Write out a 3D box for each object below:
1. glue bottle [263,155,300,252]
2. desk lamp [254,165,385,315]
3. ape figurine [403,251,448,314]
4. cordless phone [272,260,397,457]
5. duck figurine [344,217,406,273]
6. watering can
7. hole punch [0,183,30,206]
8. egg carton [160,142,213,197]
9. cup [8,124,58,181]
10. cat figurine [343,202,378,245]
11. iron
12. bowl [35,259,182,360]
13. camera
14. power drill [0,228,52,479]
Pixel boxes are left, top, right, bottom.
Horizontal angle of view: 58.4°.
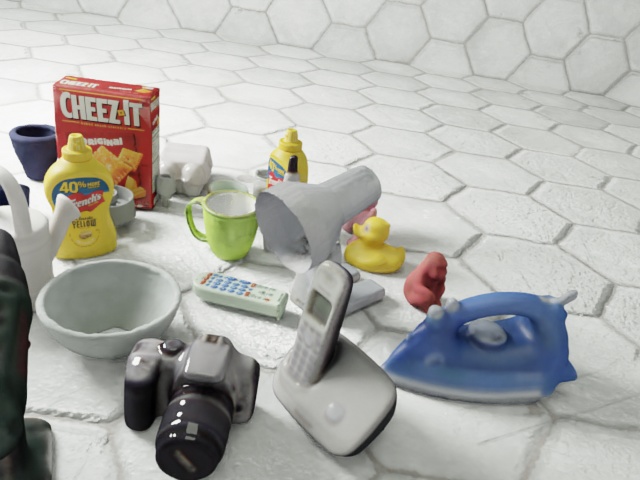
[{"bbox_3d":[-0.051,-0.059,0.954,0.078,0.173,0.037,3,29,-10],"label":"glue bottle"},{"bbox_3d":[0.008,0.003,0.817,0.204,0.213,0.117,-18,38,-39],"label":"desk lamp"},{"bbox_3d":[0.171,0.061,0.886,0.078,0.092,0.075,-17,38,-39],"label":"ape figurine"},{"bbox_3d":[0.023,0.127,0.628,0.094,0.185,0.147,-18,38,-39],"label":"cordless phone"},{"bbox_3d":[0.098,0.003,0.975,0.104,0.086,0.077,14,29,8],"label":"duck figurine"},{"bbox_3d":[-0.399,-0.010,0.742,0.100,0.194,0.173,14,29,9],"label":"watering can"},{"bbox_3d":[-0.525,-0.067,0.916,0.109,0.091,0.101,-3,31,-22],"label":"hole punch"},{"bbox_3d":[-0.272,-0.144,1.151,0.107,0.069,0.150,4,29,-8],"label":"egg carton"},{"bbox_3d":[-0.518,-0.162,1.086,0.118,0.095,0.091,1,30,-15],"label":"cup"},{"bbox_3d":[0.081,-0.061,1.053,0.067,0.118,0.127,2,30,-13],"label":"cat figurine"},{"bbox_3d":[0.208,0.122,0.735,0.259,0.141,0.118,1,30,-14],"label":"iron"},{"bbox_3d":[-0.259,0.096,0.716,0.167,0.075,0.167,7,29,-4],"label":"bowl"},{"bbox_3d":[-0.140,0.167,0.595,0.143,0.101,0.137,8,29,-2],"label":"camera"},{"bbox_3d":[-0.289,0.127,0.512,0.076,0.208,0.229,-5,32,-24],"label":"power drill"}]
